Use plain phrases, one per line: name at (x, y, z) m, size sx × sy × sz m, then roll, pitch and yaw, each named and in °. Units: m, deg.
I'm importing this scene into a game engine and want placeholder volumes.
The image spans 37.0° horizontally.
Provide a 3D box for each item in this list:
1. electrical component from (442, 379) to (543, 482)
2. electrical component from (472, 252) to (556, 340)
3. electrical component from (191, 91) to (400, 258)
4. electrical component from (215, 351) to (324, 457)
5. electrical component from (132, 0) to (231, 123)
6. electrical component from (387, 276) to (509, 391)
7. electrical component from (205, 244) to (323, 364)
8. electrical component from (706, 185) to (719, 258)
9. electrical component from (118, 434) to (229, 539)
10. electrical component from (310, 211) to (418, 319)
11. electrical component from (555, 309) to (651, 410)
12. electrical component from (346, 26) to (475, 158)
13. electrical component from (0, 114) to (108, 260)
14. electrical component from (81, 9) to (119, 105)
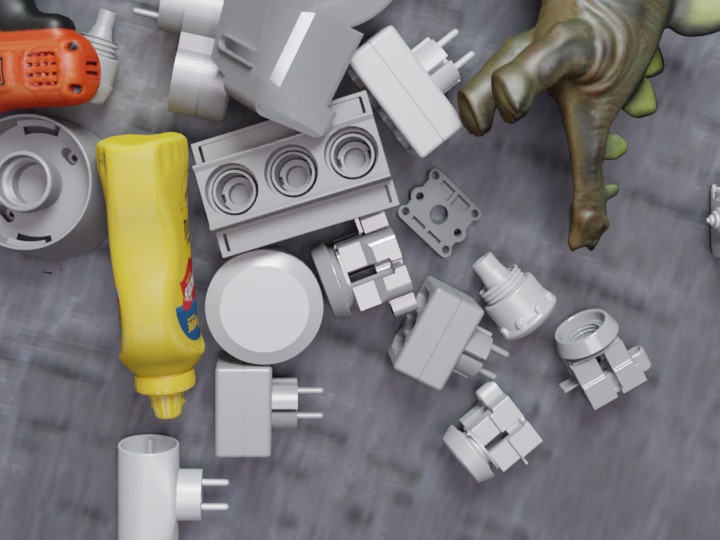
electrical component at (0.095, 0.122, 0.789) m, size 0.055 × 0.048 × 0.066 m, roll -39°, pitch 102°, yaw -4°
electrical component at (0.106, 0.016, 0.770) m, size 0.048 × 0.048 × 0.062 m, roll -40°, pitch 94°, yaw 3°
electrical component at (-0.042, -0.062, 0.722) m, size 0.121 × 0.063 × 0.078 m, roll -17°, pitch 86°, yaw 4°
electrical component at (-0.064, 0.095, 0.768) m, size 0.077 × 0.047 × 0.065 m, roll 1°, pitch 101°, yaw -5°
electrical component at (-0.112, -0.172, 0.709) m, size 0.074 × 0.052 × 0.138 m, roll 11°, pitch 100°, yaw -7°
electrical component at (0.070, 0.053, 0.772) m, size 0.077 × 0.047 × 0.065 m, roll 27°, pitch 97°, yaw -10°
electrical component at (-0.067, 0.022, 0.752) m, size 0.080 × 0.051 × 0.080 m, roll -1°, pitch 101°, yaw -5°
electrical component at (0.295, -0.030, 0.768) m, size 0.096 × 0.061 × 0.061 m, roll -5°, pitch 101°, yaw -4°
electrical component at (-0.134, 0.162, 0.776) m, size 0.079 × 0.043 × 0.077 m, roll 1°, pitch 101°, yaw -5°
electrical component at (0.000, 0.000, 0.751) m, size 0.057 × 0.058 × 0.078 m, roll -21°, pitch 100°, yaw -3°
electrical component at (0.172, 0.062, 0.784) m, size 0.066 × 0.048 × 0.055 m, roll -30°, pitch 109°, yaw 1°
electrical component at (0.043, -0.132, 0.734) m, size 0.076 × 0.047 × 0.083 m, roll -39°, pitch 102°, yaw -1°
electrical component at (-0.217, -0.056, 0.729) m, size 0.099 × 0.064 × 0.099 m, roll 0°, pitch 90°, yaw 4°
electrical component at (-0.177, -0.143, 0.719) m, size 0.035 × 0.035 × 0.061 m, roll 18°, pitch 96°, yaw -8°
